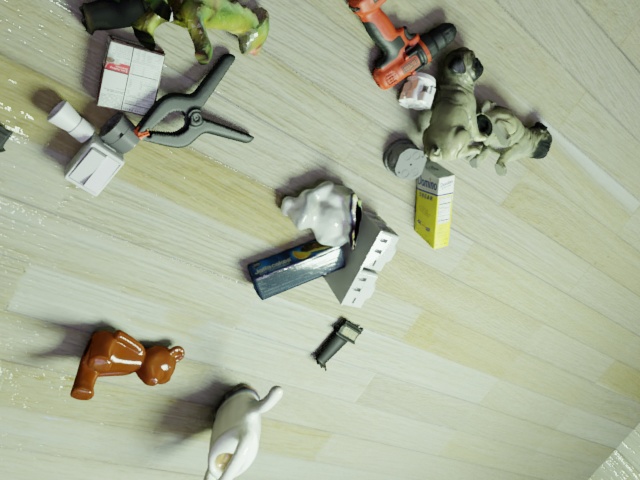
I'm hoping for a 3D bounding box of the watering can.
[{"bbox_3d":[-0.171,0.413,1.156,0.103,0.344,0.228,29,14,-14],"label":"watering can"}]

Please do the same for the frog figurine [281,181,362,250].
[{"bbox_3d":[0.003,-0.054,1.066,0.159,0.134,0.125,7,36,15],"label":"frog figurine"}]

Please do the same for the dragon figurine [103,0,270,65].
[{"bbox_3d":[-0.201,-0.418,0.752,0.123,0.246,0.402,13,-28,38],"label":"dragon figurine"}]
